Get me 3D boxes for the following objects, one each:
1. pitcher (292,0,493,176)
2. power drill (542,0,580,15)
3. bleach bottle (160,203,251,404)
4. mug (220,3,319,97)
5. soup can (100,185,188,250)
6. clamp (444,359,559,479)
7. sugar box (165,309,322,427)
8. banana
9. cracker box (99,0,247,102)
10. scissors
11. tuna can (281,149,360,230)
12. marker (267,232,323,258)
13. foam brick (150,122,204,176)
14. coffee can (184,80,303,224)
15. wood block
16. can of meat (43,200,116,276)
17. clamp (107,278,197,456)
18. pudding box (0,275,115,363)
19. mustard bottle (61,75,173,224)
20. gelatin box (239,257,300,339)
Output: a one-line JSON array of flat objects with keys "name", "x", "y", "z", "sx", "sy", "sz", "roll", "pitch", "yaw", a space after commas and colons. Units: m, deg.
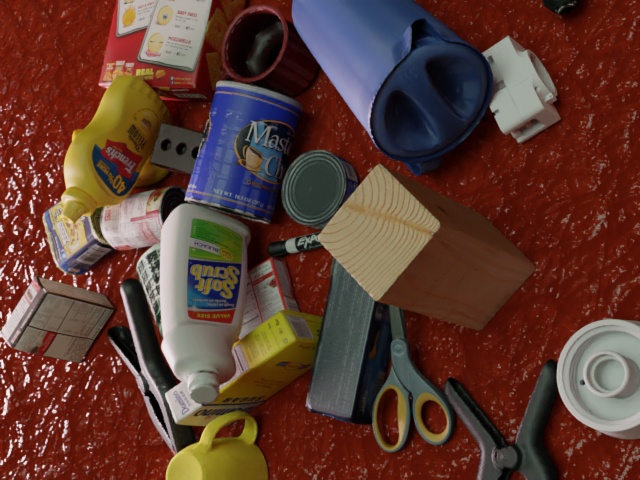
[{"name": "pitcher", "x": 0.063, "y": -0.188, "z": 1.105, "sx": 0.149, "sy": 0.144, "sz": 0.243, "roll": -55, "pitch": 41, "yaw": 19}, {"name": "power drill", "x": 0.278, "y": -0.333, "z": 1.047, "sx": 0.188, "sy": 0.057, "sz": 0.184, "roll": -24, "pitch": 66, "yaw": 28}, {"name": "bleach bottle", "x": -0.118, "y": 0.070, "z": 1.120, "sx": 0.068, "sy": 0.102, "sz": 0.251, "roll": -52, "pitch": 29, "yaw": 30}, {"name": "mug", "x": -0.062, "y": -0.208, "z": 1.233, "sx": 0.117, "sy": 0.081, "sz": 0.093, "roll": -33, "pitch": 63, "yaw": 24}, {"name": "soup can", "x": -0.208, "y": -0.025, "z": 1.299, "sx": 0.102, "sy": 0.068, "sz": 0.068, "roll": -8, "pitch": 74, "yaw": 33}, {"name": "clamp", "x": 0.188, "y": 0.195, "z": 0.997, "sx": 0.120, "sy": 0.039, "sz": 0.171, "roll": -28, "pitch": 70, "yaw": 36}, {"name": "sugar box", "x": -0.072, "y": 0.142, "z": 1.153, "sx": 0.176, "sy": 0.093, "sz": 0.048, "roll": -40, "pitch": 61, "yaw": 21}, {"name": "banana", "x": -0.258, "y": -0.103, "z": 1.373, "sx": 0.198, "sy": 0.037, "sz": 0.069, "roll": 11, "pitch": 56, "yaw": 32}, {"name": "cracker box", "x": -0.176, "y": -0.283, "z": 1.335, "sx": 0.164, "sy": 0.072, "sz": 0.213, "roll": 6, "pitch": 82, "yaw": 34}, {"name": "scissors", "x": 0.098, "y": 0.119, "z": 1.066, "sx": 0.096, "sy": 0.016, "sz": 0.202, "roll": 12, "pitch": 98, "yaw": 26}, {"name": "tuna can", "x": 0.001, "y": -0.055, "z": 1.185, "sx": 0.086, "sy": 0.033, "sz": 0.086, "roll": -9, "pitch": 75, "yaw": 32}, {"name": "marker", "x": -0.008, "y": 0.001, "z": 1.186, "sx": 0.121, "sy": 0.020, "sz": 0.020, "roll": -12, "pitch": 72, "yaw": 32}, {"name": "foam brick", "x": -0.155, "y": -0.104, "z": 1.282, "sx": 0.078, "sy": 0.051, "sz": 0.053, "roll": 15, "pitch": 88, "yaw": 23}, {"name": "coffee can", "x": -0.086, "y": -0.099, "z": 1.212, "sx": 0.103, "sy": 0.102, "sz": 0.140, "roll": 14, "pitch": 87, "yaw": 35}, {"name": "wood block", "x": 0.105, "y": 0.012, "z": 0.993, "sx": 0.090, "sy": 0.205, "sz": 0.091, "roll": -51, "pitch": 57, "yaw": 13}, {"name": "can of meat", "x": -0.303, "y": -0.016, "z": 1.368, "sx": 0.084, "sy": 0.057, "sz": 0.102, "roll": -34, "pitch": 61, "yaw": 25}, {"name": "clamp", "x": -0.196, "y": 0.161, "z": 1.243, "sx": 0.210, "sy": 0.036, "sz": 0.165, "roll": 65, "pitch": 156, "yaw": 10}, {"name": "pudding box", "x": -0.323, "y": 0.100, "z": 1.320, "sx": 0.039, "sy": 0.113, "sz": 0.090, "roll": 41, "pitch": 102, "yaw": 38}, {"name": "mustard bottle", "x": -0.252, "y": -0.099, "z": 1.272, "sx": 0.058, "sy": 0.096, "sz": 0.191, "roll": 8, "pitch": 58, "yaw": 34}, {"name": "gelatin box", "x": -0.063, "y": 0.074, "z": 1.201, "sx": 0.073, "sy": 0.030, "sz": 0.089, "roll": -30, "pitch": 64, "yaw": 27}]
